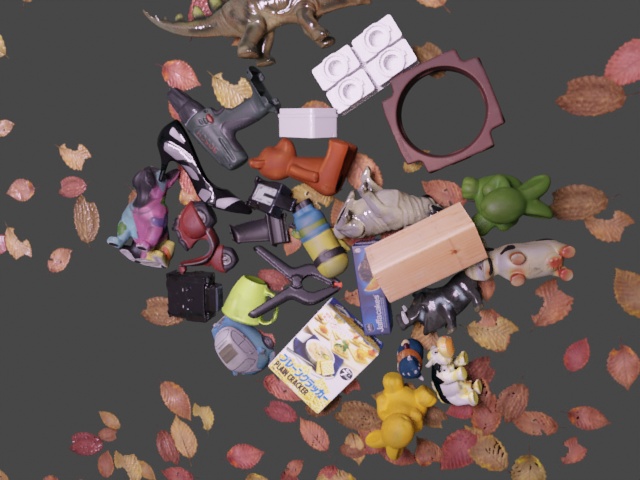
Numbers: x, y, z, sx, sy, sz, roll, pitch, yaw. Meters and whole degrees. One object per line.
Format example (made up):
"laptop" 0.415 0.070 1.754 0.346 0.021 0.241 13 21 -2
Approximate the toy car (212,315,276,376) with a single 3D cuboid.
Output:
"toy car" -0.188 0.248 1.247 0.109 0.103 0.161 -41 90 17

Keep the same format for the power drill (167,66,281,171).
"power drill" -0.202 -0.283 1.163 0.207 0.086 0.232 -33 91 14

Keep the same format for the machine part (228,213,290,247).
"machine part" -0.138 -0.019 1.217 0.139 0.039 0.084 -5 104 14

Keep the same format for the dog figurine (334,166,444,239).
"dog figurine" 0.142 -0.038 1.110 0.190 0.121 0.172 29 131 -7

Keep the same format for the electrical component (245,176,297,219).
"electrical component" -0.096 -0.088 1.162 0.119 0.047 0.075 17 83 25

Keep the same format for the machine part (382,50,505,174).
"machine part" 0.239 -0.247 1.048 0.201 0.087 0.201 -23 95 18

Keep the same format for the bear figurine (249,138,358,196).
"bear figurine" -0.038 -0.170 1.123 0.196 0.120 0.131 24 102 15

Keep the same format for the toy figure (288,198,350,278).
"toy figure" -0.006 -0.002 1.157 0.082 0.089 0.180 -27 95 25

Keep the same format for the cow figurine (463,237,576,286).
"cow figurine" 0.379 0.039 1.056 0.195 0.127 0.085 -8 103 1

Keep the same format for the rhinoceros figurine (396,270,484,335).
"rhinoceros figurine" 0.250 0.137 1.123 0.190 0.073 0.112 -36 91 18

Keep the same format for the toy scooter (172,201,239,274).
"toy scooter" -0.283 0.007 1.235 0.135 0.075 0.183 -27 96 5

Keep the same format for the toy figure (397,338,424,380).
"toy figure" 0.189 0.251 1.118 0.064 0.154 0.057 35 105 5

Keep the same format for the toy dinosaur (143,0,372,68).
"toy dinosaur" -0.129 -0.461 1.095 0.472 0.105 0.198 -11 88 4

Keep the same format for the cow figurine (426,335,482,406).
"cow figurine" 0.268 0.275 1.136 0.098 0.068 0.167 -18 109 35

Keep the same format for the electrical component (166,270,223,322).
"electrical component" -0.296 0.132 1.277 0.134 0.058 0.114 2 103 15

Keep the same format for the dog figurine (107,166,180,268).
"dog figurine" -0.386 -0.063 1.247 0.109 0.191 0.219 8 68 16

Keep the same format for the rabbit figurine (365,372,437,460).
"rabbit figurine" 0.160 0.383 1.142 0.122 0.173 0.162 31 102 4

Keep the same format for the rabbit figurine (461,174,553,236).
"rabbit figurine" 0.350 -0.062 1.007 0.159 0.170 0.121 -5 99 17

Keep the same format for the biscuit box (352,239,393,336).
"biscuit box" 0.115 0.102 1.159 0.063 0.059 0.202 -6 99 16

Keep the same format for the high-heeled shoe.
"high-heeled shoe" -0.246 -0.158 1.190 0.249 0.086 0.145 22 101 -9
